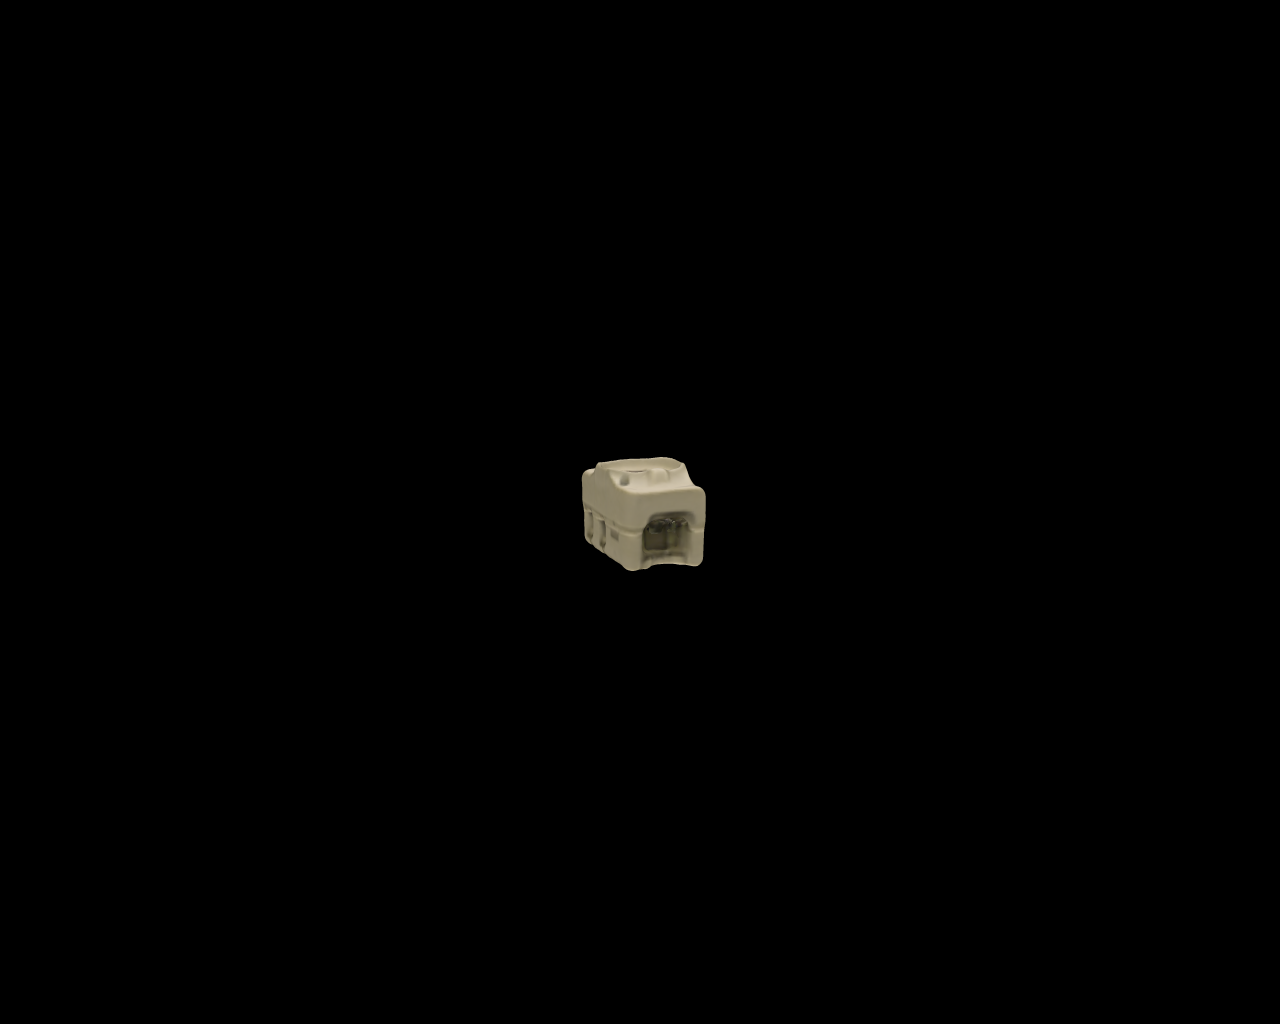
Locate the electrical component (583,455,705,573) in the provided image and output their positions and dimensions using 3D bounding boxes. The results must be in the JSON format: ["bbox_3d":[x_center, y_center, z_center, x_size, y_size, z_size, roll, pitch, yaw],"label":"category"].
[{"bbox_3d":[0.001,-0.003,0.650,0.050,0.055,0.089,-4,13,-19],"label":"electrical component"}]
